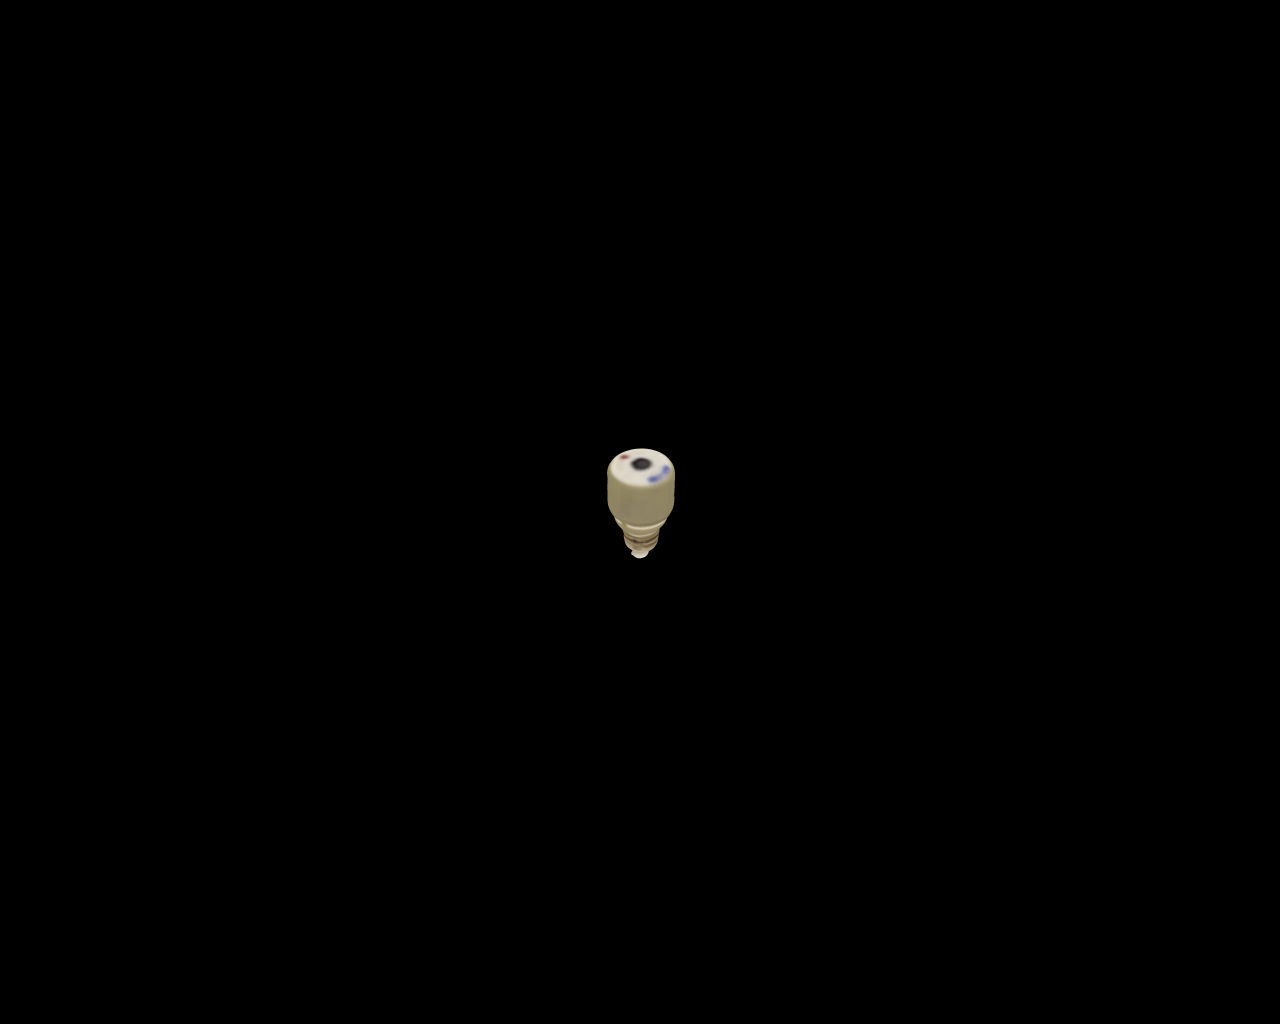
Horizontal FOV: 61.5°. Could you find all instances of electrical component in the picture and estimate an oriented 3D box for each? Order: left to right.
[{"bbox_3d":[0.001,-0.003,0.650,0.040,0.078,0.040,0,40,0],"label":"electrical component"}]
